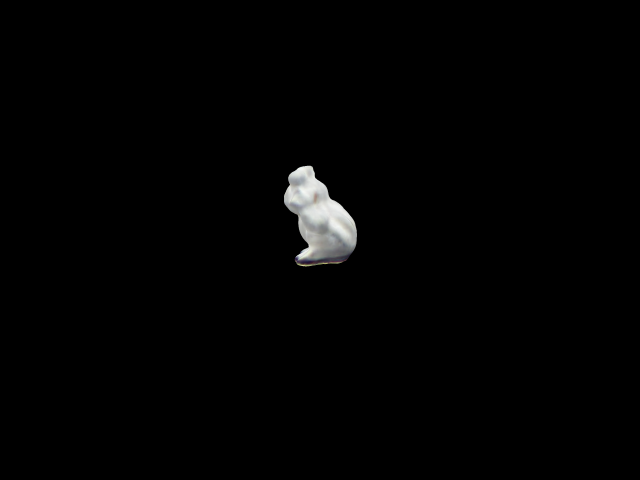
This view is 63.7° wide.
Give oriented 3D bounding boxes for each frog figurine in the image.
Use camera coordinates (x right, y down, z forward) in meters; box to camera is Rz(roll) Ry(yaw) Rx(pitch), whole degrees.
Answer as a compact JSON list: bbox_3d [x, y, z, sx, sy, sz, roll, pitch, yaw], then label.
[{"bbox_3d":[0.003,-0.043,0.850,0.123,0.158,0.138,3,9,22],"label":"frog figurine"}]
